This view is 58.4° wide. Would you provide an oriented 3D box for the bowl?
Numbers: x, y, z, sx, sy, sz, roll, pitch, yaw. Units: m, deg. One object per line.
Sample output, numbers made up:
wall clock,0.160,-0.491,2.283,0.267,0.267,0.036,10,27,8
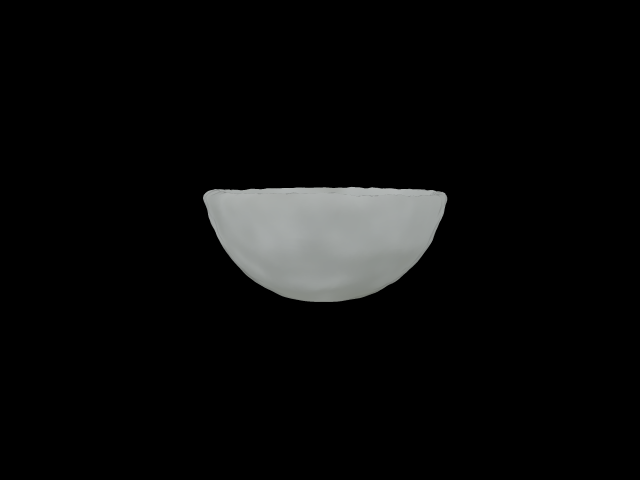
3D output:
bowl,0.004,0.001,0.400,0.167,0.075,0.167,0,7,0
